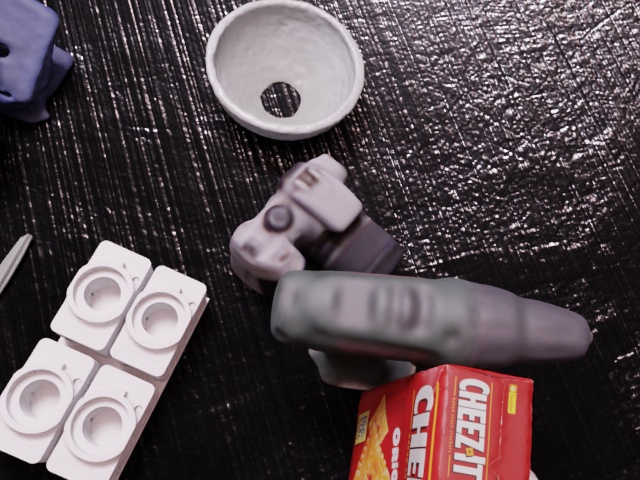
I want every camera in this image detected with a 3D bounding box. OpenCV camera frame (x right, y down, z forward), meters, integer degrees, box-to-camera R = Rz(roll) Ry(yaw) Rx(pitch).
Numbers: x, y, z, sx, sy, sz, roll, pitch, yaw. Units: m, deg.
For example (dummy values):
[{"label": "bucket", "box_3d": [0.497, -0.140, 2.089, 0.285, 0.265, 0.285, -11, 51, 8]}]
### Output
[{"label": "camera", "box_3d": [0.005, 0.002, 0.555, 0.137, 0.100, 0.143, 40, 68, 4]}]

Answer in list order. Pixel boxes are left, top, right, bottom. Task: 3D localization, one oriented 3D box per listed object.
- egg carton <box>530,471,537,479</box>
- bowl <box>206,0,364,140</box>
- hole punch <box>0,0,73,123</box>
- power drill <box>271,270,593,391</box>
[{"label": "egg carton", "box_3d": [0.151, 0.277, 0.503, 0.107, 0.069, 0.150, 1, 70, -11]}, {"label": "bowl", "box_3d": [-0.040, -0.172, 0.622, 0.167, 0.074, 0.167, 4, 70, -10]}, {"label": "hole punch", "box_3d": [-0.313, -0.185, 0.564, 0.108, 0.091, 0.101, 21, 68, -3]}, {"label": "power drill", "box_3d": [0.070, 0.080, 0.482, 0.230, 0.208, 0.075, 9, 69, -8]}]
